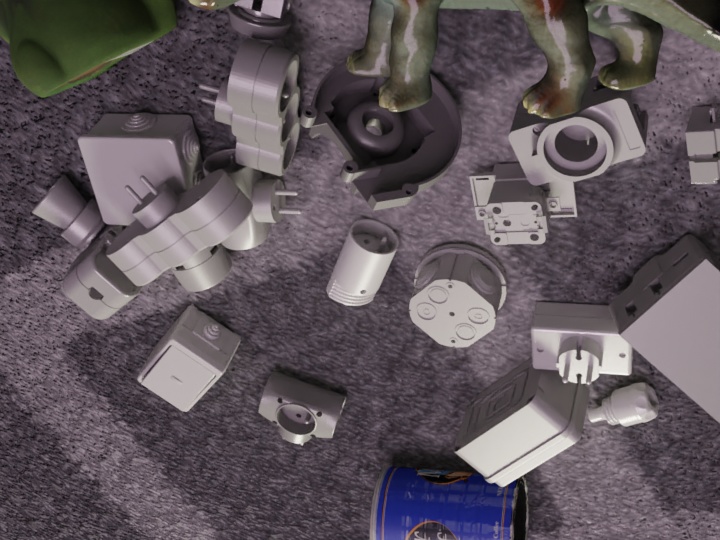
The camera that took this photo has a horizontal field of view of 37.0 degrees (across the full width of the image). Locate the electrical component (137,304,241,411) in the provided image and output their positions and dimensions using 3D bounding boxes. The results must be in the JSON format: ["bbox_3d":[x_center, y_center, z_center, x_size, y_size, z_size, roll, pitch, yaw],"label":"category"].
[{"bbox_3d":[-0.164,0.085,1.043,0.062,0.061,0.096,36,129,-11],"label":"electrical component"}]

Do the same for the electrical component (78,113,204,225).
[{"bbox_3d":[-0.181,-0.087,0.921,0.100,0.048,0.099,3,128,16],"label":"electrical component"}]

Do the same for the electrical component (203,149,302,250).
[{"bbox_3d":[-0.089,-0.059,0.915,0.079,0.043,0.077,3,128,16],"label":"electrical component"}]

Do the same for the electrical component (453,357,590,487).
[{"bbox_3d":[0.147,0.135,0.969,0.057,0.078,0.113,40,128,-11],"label":"electrical component"}]

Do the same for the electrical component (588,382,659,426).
[{"bbox_3d":[0.233,0.123,0.960,0.061,0.035,0.035,-23,117,34],"label":"electrical component"}]

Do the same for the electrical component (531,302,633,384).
[{"bbox_3d":[0.186,0.069,0.906,0.083,0.075,0.047,3,128,16],"label":"electrical component"}]

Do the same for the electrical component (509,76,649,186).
[{"bbox_3d":[0.161,-0.102,0.791,0.089,0.055,0.050,-15,121,28],"label":"electrical component"}]

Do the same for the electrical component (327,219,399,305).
[{"bbox_3d":[0.000,0.000,0.933,0.043,0.043,0.081,23,130,0],"label":"electrical component"}]

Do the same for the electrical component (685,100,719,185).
[{"bbox_3d":[0.268,-0.091,0.773,0.055,0.048,0.066,1,128,27],"label":"electrical component"}]

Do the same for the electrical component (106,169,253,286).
[{"bbox_3d":[-0.160,-0.045,0.877,0.138,0.052,0.073,-26,116,33],"label":"electrical component"}]

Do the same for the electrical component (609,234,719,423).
[{"bbox_3d":[0.286,0.054,0.861,0.150,0.061,0.089,40,110,-14],"label":"electrical component"}]

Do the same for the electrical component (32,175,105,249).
[{"bbox_3d":[-0.262,-0.052,0.977,0.055,0.045,0.045,41,128,-16],"label":"electrical component"}]

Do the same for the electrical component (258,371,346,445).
[{"bbox_3d":[-0.060,0.145,1.067,0.077,0.044,0.079,19,130,3],"label":"electrical component"}]

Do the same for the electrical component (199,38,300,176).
[{"bbox_3d":[-0.089,-0.128,0.831,0.074,0.052,0.138,17,157,5],"label":"electrical component"}]

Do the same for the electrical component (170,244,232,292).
[{"bbox_3d":[-0.147,-0.014,0.964,0.055,0.055,0.047,-8,127,24],"label":"electrical component"}]

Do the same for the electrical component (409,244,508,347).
[{"bbox_3d":[0.083,0.022,0.918,0.080,0.051,0.080,9,129,11],"label":"electrical component"}]

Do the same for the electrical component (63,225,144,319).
[{"bbox_3d":[-0.221,-0.004,0.968,0.054,0.095,0.059,44,127,-17],"label":"electrical component"}]

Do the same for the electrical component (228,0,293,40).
[{"bbox_3d":[-0.071,-0.204,0.795,0.066,0.048,0.055,18,123,4],"label":"electrical component"}]

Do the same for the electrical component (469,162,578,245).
[{"bbox_3d":[0.126,-0.052,0.839,0.081,0.063,0.042,-2,126,20],"label":"electrical component"}]
